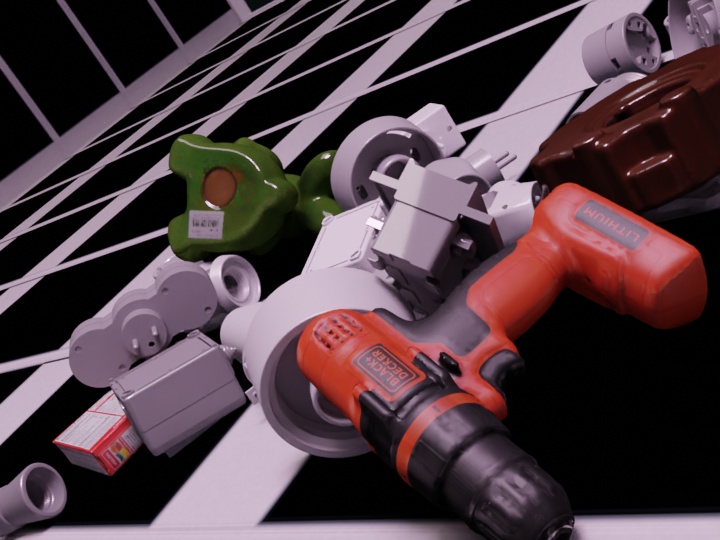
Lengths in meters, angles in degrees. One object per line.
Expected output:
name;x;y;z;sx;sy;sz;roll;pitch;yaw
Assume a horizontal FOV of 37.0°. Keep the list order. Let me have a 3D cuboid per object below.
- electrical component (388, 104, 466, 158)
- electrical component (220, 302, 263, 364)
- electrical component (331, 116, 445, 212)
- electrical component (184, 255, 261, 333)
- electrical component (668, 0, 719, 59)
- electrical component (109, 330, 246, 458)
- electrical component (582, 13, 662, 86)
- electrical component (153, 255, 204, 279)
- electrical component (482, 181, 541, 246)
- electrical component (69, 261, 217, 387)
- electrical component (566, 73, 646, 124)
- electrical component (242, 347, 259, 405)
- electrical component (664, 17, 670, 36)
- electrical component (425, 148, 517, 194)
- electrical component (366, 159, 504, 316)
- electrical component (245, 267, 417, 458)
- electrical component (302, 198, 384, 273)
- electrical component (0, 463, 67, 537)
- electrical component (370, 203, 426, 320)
electrical component;0.059;-0.117;1.036;0.083;0.047;0.076;-35;19;-7
electrical component;-0.063;0.043;0.846;0.079;0.043;0.077;-40;20;-20
electrical component;0.025;-0.084;0.940;0.099;0.099;0.064;-36;25;-7
electrical component;-0.129;0.020;0.987;0.057;0.058;0.078;-23;21;34
electrical component;0.266;-0.183;0.800;0.064;0.099;0.099;-26;19;2
electrical component;-0.131;0.092;0.818;0.096;0.061;0.062;-30;17;-16
electrical component;0.227;-0.190;0.939;0.047;0.055;0.055;-17;24;47
electrical component;-0.180;0.010;1.107;0.055;0.047;0.055;-29;19;11
electrical component;0.105;-0.039;0.779;0.077;0.043;0.079;-21;22;32
electrical component;-0.183;0.049;0.907;0.138;0.052;0.074;-34;19;-4
electrical component;0.200;-0.126;0.841;0.043;0.043;0.081;-7;31;52
electrical component;-0.056;0.068;0.770;0.066;0.048;0.055;-37;27;-12
electrical component;0.275;-0.191;0.874;0.040;0.046;0.040;-29;19;11
electrical component;0.093;-0.074;0.883;0.079;0.043;0.077;-34;18;-2
electrical component;0.049;-0.010;0.669;0.079;0.121;0.063;23;77;22
electrical component;-0.012;0.059;0.633;0.108;0.108;0.060;-32;25;4
electrical component;0.000;0.000;0.833;0.062;0.061;0.096;-21;31;32
electrical component;-0.266;0.182;0.835;0.065;0.044;0.044;-29;19;26
electrical component;0.032;-0.013;0.780;0.047;0.075;0.083;-22;22;34
